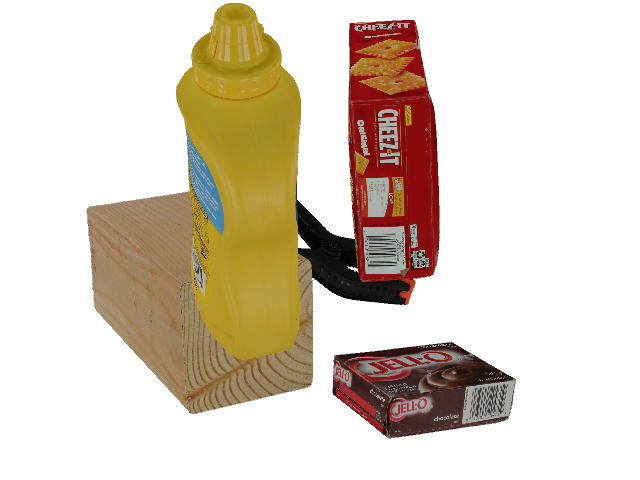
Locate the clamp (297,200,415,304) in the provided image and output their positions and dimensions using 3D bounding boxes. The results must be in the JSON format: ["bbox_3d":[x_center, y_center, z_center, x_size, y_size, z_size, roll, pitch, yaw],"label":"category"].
[{"bbox_3d":[0.001,0.022,1.186,0.210,0.036,0.164,27,36,17],"label":"clamp"}]

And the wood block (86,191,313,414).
[{"bbox_3d":[-0.091,0.035,0.756,0.090,0.090,0.206,-10,19,-26],"label":"wood block"}]

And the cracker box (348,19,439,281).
[{"bbox_3d":[0.063,-0.086,0.942,0.072,0.164,0.213,-3,27,4],"label":"cracker box"}]

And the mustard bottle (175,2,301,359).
[{"bbox_3d":[-0.040,-0.033,0.537,0.058,0.192,0.096,-10,47,-11],"label":"mustard bottle"}]

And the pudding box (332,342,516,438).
[{"bbox_3d":[0.078,0.112,0.820,0.113,0.039,0.090,-1,15,-27],"label":"pudding box"}]
